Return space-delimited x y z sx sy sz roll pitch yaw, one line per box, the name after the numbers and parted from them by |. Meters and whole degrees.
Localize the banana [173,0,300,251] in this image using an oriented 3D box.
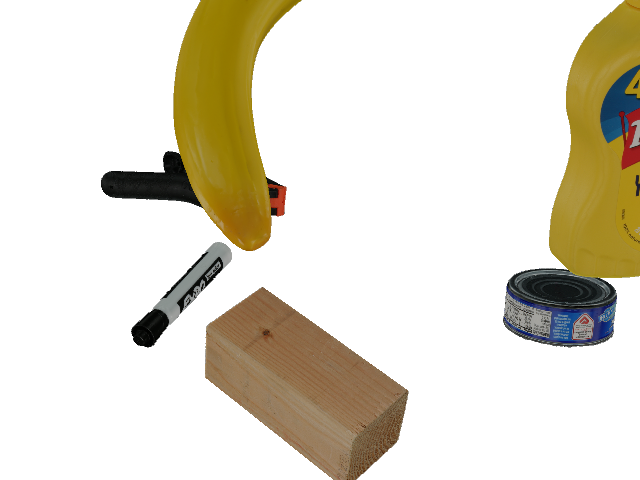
-0.037 -0.083 0.521 0.069 0.197 0.037 11 -35 6 | banana

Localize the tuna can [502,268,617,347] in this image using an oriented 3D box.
0.187 0.051 0.835 0.086 0.034 0.086 1 18 -1 | tuna can

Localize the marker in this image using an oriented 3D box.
-0.099 0.038 0.771 0.020 0.020 0.121 0 29 28 | marker

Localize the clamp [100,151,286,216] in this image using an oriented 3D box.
-0.117 -0.050 1.004 0.172 0.039 0.120 13 26 31 | clamp

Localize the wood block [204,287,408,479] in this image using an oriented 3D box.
-0.018 0.152 1.131 0.206 0.090 0.090 34 49 27 | wood block

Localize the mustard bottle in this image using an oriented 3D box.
0.187 -0.074 0.610 0.096 0.192 0.058 -7 29 -12 | mustard bottle
